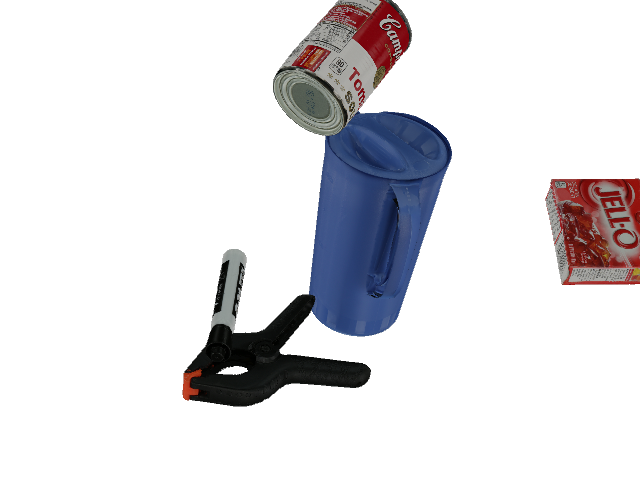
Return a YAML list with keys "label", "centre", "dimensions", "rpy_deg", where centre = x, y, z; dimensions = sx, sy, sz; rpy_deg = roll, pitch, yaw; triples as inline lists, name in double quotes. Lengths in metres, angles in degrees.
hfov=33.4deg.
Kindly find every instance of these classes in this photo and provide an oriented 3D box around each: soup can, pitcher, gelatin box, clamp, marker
- label: "soup can"
  centre: [0.017, -0.139, 0.831]
  dimensions: [0.068, 0.102, 0.068]
  rpy_deg: [28, -29, 17]
- label: "pitcher"
  centre: [0.057, -0.007, 1.166]
  dimensions: [0.145, 0.243, 0.149]
  rpy_deg: [26, 41, 20]
- label: "gelatin box"
  centre: [0.221, -0.008, 0.838]
  dimensions: [0.073, 0.089, 0.030]
  rpy_deg: [0, -36, -2]
- label: "clamp"
  centre: [-0.051, 0.104, 0.994]
  dimensions: [0.171, 0.039, 0.120]
  rpy_deg: [-7, 36, -21]
- label: "marker"
  centre: [-0.069, 0.047, 0.790]
  dimensions: [0.020, 0.020, 0.121]
  rpy_deg: [0, 34, 3]
